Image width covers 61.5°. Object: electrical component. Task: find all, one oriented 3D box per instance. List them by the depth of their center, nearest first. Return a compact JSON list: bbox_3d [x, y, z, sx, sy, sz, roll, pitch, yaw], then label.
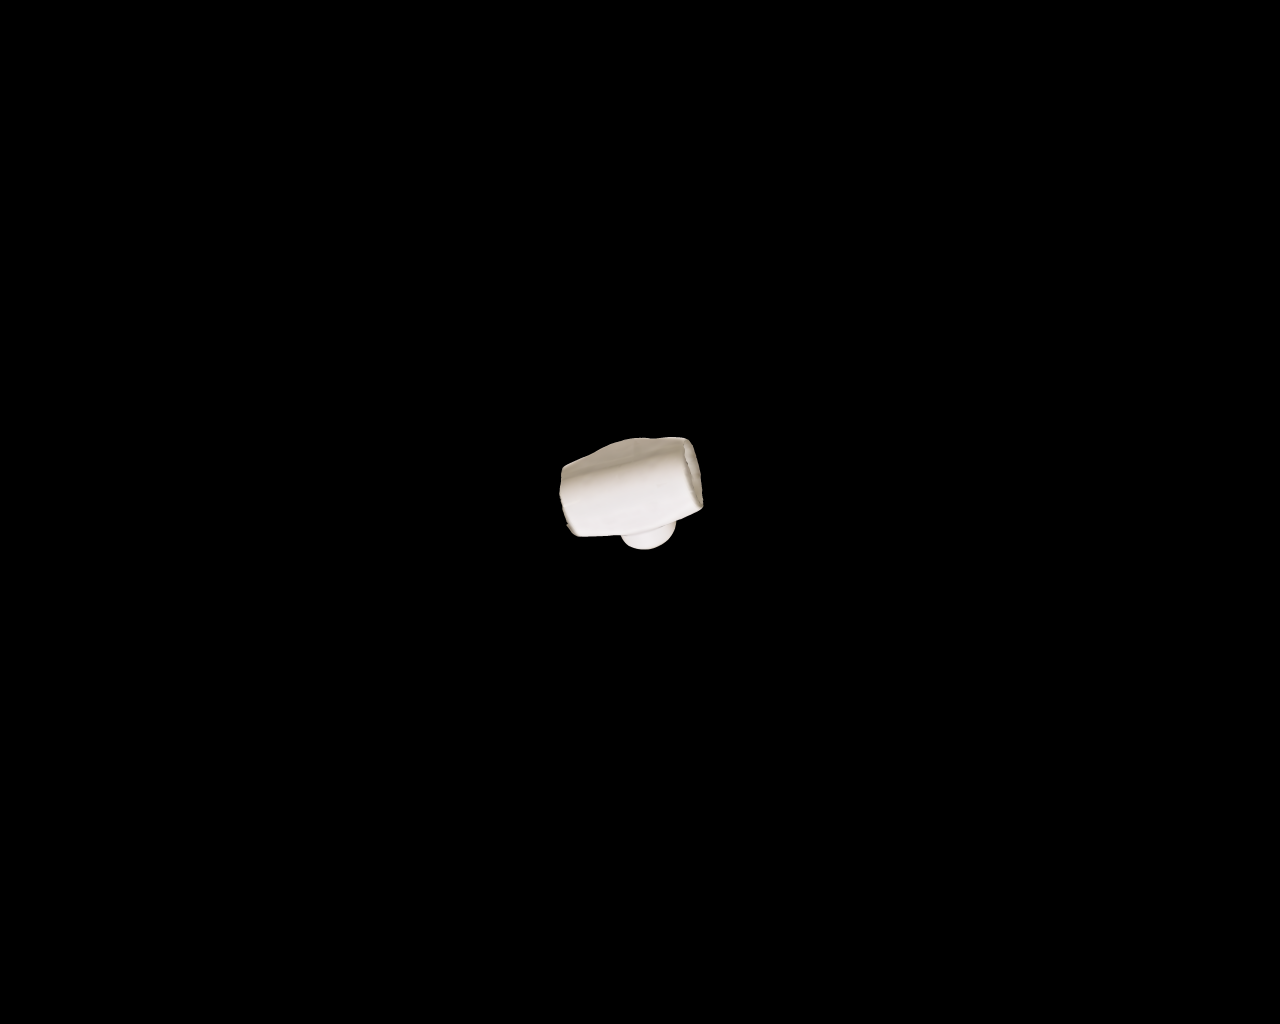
[{"bbox_3d":[0.001,-0.003,0.650,0.077,0.044,0.079,-13,-47,12],"label":"electrical component"}]
